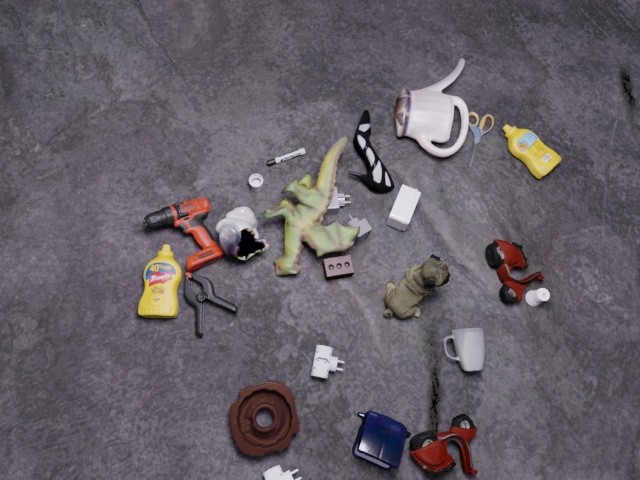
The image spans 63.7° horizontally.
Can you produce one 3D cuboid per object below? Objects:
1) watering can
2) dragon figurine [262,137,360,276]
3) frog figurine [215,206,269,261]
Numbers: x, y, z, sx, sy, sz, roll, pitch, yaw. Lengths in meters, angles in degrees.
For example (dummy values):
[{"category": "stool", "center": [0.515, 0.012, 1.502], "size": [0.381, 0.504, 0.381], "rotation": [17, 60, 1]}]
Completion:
[{"category": "watering can", "center": [0.343, -0.415, 1.574], "size": [0.224, 0.353, 0.102], "rotation": [8, -19, -1]}, {"category": "dragon figurine", "center": [0.004, -0.070, 1.399], "size": [0.244, 0.410, 0.121], "rotation": [44, 0, 11]}, {"category": "frog figurine", "center": [-0.222, -0.025, 1.389], "size": [0.136, 0.121, 0.162], "rotation": [17, 24, -42]}]
